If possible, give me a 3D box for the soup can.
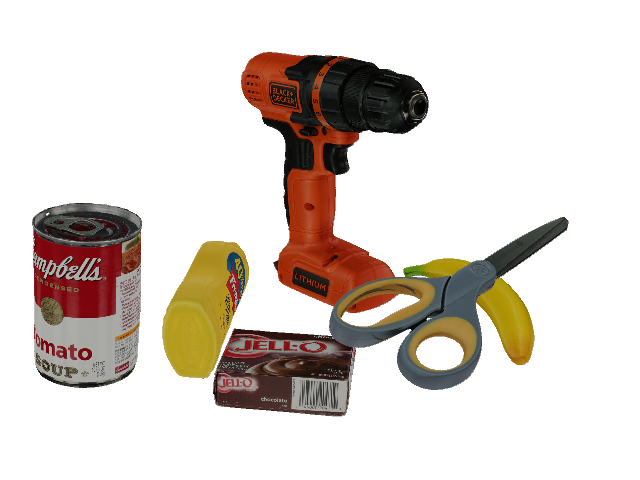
[{"bbox_3d":[-0.151,0.035,0.688,0.068,0.102,0.068,5,22,-2],"label":"soup can"}]

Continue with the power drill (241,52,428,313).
[{"bbox_3d":[0.015,-0.045,0.795,0.057,0.188,0.185,-18,24,-33],"label":"power drill"}]

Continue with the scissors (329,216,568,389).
[{"bbox_3d":[0.101,0.036,0.644,0.201,0.016,0.096,-15,43,-26],"label":"scissors"}]

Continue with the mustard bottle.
[{"bbox_3d":[-0.115,0.056,1.140,0.058,0.096,0.191,2,29,9],"label":"mustard bottle"}]

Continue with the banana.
[{"bbox_3d":[0.171,0.065,1.119,0.069,0.037,0.198,-36,39,-13],"label":"banana"}]

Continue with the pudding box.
[{"bbox_3d":[-0.028,0.111,0.916,0.113,0.039,0.090,6,19,4],"label":"pudding box"}]
